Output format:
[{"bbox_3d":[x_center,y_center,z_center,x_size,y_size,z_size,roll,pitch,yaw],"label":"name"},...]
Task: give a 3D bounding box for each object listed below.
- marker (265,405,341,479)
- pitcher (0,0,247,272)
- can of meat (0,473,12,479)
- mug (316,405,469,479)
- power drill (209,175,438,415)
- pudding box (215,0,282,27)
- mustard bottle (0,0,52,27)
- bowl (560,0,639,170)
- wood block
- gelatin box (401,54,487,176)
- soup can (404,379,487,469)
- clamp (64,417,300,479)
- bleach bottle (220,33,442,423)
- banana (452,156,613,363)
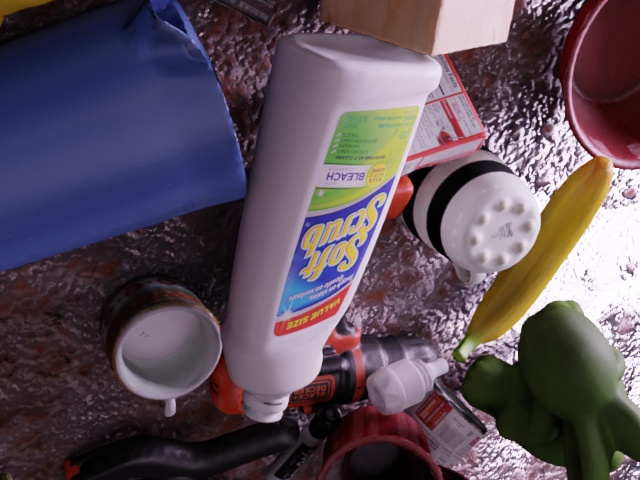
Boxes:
[{"bbox_3d":[-0.013,0.156,0.805,0.020,0.020,0.121,1,147,-25],"label":"marker"},{"bbox_3d":[-0.171,-0.042,0.613,0.242,0.145,0.149,-21,110,-9],"label":"pitcher"},{"bbox_3d":[-0.268,0.202,0.729,0.083,0.057,0.102,20,106,-28],"label":"can of meat"},{"bbox_3d":[0.054,0.173,0.779,0.117,0.081,0.093,8,102,0],"label":"mug"},{"bbox_3d":[0.015,0.038,0.771,0.184,0.057,0.188,-5,116,-26],"label":"power drill"},{"bbox_3d":[-0.060,-0.192,0.629,0.113,0.039,0.090,21,104,-32],"label":"pudding box"},{"bbox_3d":[-0.161,-0.186,0.574,0.096,0.058,0.192,25,104,-24],"label":"mustard bottle"},{"bbox_3d":[0.234,-0.135,0.781,0.162,0.055,0.162,-10,119,-20],"label":"bowl"},{"bbox_3d":[0.072,-0.224,0.626,0.090,0.090,0.206,-21,128,-48],"label":"wood block"},{"bbox_3d":[0.057,-0.083,0.719,0.089,0.073,0.030,-19,162,-16],"label":"gelatin box"},{"bbox_3d":[0.076,0.167,0.858,0.102,0.069,0.068,-47,124,3],"label":"soup can"},{"bbox_3d":[-0.101,0.182,0.795,0.171,0.039,0.120,-3,127,-6],"label":"clamp"},{"bbox_3d":[-0.004,0.001,0.666,0.102,0.068,0.251,-8,121,-41],"label":"bleach bottle"},{"bbox_3d":[0.169,0.014,0.820,0.037,0.069,0.198,32,115,3],"label":"banana"}]
